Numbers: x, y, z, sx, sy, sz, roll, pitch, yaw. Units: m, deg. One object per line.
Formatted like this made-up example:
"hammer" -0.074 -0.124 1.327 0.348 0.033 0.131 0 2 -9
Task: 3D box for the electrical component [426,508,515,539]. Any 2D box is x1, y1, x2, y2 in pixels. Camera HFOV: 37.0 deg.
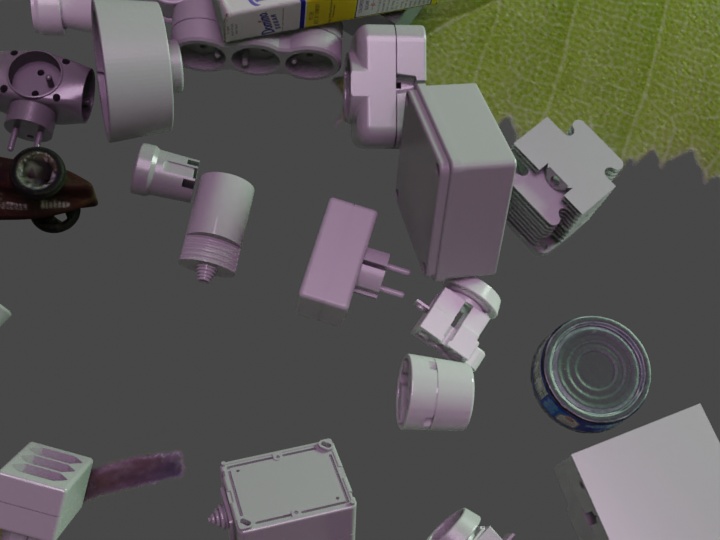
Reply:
"electrical component" 0.078 0.201 0.754 0.066 0.048 0.055 -42 87 -19

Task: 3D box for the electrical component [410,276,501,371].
"electrical component" 0.074 0.035 0.813 0.066 0.048 0.055 35 75 0

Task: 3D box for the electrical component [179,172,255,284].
"electrical component" -0.110 -0.029 0.816 0.043 0.043 0.081 12 69 -2

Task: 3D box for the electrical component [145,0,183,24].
"electrical component" -0.153 -0.234 0.875 0.048 0.062 0.048 2 71 -6

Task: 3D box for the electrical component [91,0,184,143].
"electrical component" -0.168 -0.154 0.823 0.060 0.108 0.108 -7 71 -15

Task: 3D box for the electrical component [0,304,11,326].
"electrical component" -0.287 0.047 0.770 0.044 0.044 0.065 29 74 4

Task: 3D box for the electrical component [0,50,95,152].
"electrical component" -0.253 -0.126 0.834 0.077 0.044 0.079 9 69 -3

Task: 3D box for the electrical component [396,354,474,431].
"electrical component" 0.055 0.091 0.787 0.047 0.055 0.055 6 70 -8

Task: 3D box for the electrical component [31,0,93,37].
"electrical component" -0.234 -0.211 0.867 0.055 0.045 0.045 -2 71 -7

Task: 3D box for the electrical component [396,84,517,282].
"electrical component" 0.068 -0.066 0.798 0.056 0.108 0.108 -5 42 -11

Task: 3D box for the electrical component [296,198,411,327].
"electrical component" 0.000 0.000 0.816 0.076 0.047 0.083 17 69 0

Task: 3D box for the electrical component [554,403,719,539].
"electrical component" 0.226 0.204 0.762 0.105 0.060 0.186 -19 73 -13

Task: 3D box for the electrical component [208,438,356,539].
"electrical component" -0.056 0.166 0.736 0.096 0.061 0.061 -10 41 -14

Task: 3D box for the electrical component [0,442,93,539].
"electrical component" -0.220 0.166 0.726 0.047 0.065 0.076 16 98 -1

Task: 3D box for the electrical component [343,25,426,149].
"electrical component" 0.019 -0.145 0.855 0.059 0.054 0.095 -1 93 -7

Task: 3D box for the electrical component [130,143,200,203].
"electrical component" -0.150 -0.073 0.831 0.046 0.040 0.040 13 69 -8

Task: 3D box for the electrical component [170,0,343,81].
"electrical component" -0.083 -0.202 0.877 0.138 0.052 0.073 4 70 -5
